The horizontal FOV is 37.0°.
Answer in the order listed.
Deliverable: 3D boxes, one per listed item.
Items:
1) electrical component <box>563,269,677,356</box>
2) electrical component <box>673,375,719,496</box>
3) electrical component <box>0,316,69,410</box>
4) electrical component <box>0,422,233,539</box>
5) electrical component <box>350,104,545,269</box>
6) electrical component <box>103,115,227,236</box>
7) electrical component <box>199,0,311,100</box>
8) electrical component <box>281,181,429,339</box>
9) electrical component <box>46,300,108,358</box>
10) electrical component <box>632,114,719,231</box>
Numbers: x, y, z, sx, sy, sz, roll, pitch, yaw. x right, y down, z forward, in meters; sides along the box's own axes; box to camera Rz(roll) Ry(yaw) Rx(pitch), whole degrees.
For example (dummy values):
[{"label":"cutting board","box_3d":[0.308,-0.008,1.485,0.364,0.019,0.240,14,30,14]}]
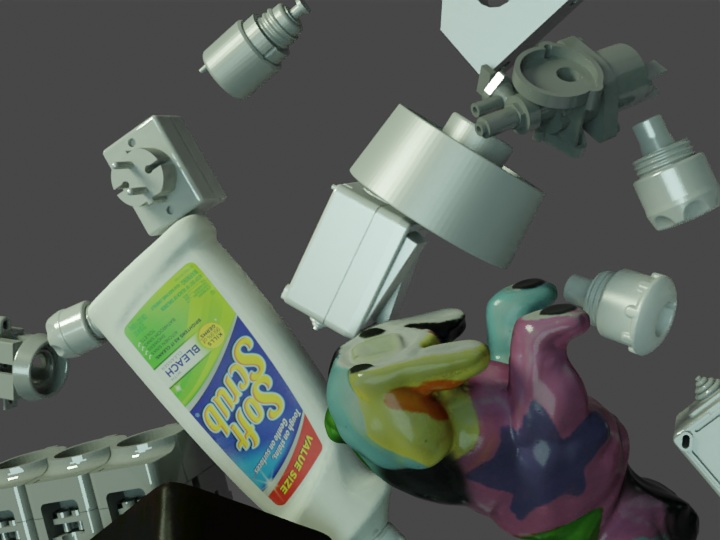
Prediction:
[{"label":"electrical component","box_3d":[0.150,0.019,0.630,0.062,0.048,0.048,21,104,36]},{"label":"electrical component","box_3d":[0.222,0.095,0.605,0.062,0.061,0.096,-42,83,19]},{"label":"electrical component","box_3d":[-0.242,0.067,0.765,0.055,0.048,0.066,5,99,25]},{"label":"electrical component","box_3d":[-0.177,0.150,0.730,0.150,0.089,0.061,-13,93,19]},{"label":"electrical component","box_3d":[0.055,-0.055,0.619,0.108,0.108,0.060,34,100,12]},{"label":"electrical component","box_3d":[-0.135,-0.060,0.695,0.047,0.077,0.065,-31,87,19]},{"label":"electrical component","box_3d":[-0.064,-0.142,0.680,0.078,0.040,0.040,-37,85,19]},{"label":"electrical component","box_3d":[0.000,0.000,0.666,0.061,0.062,0.096,29,105,13]},{"label":"electrical component","box_3d":[-0.185,0.037,0.747,0.061,0.035,0.035,-23,90,12]},{"label":"electrical component","box_3d":[0.175,-0.057,0.610,0.043,0.043,0.062,-25,88,20]}]
